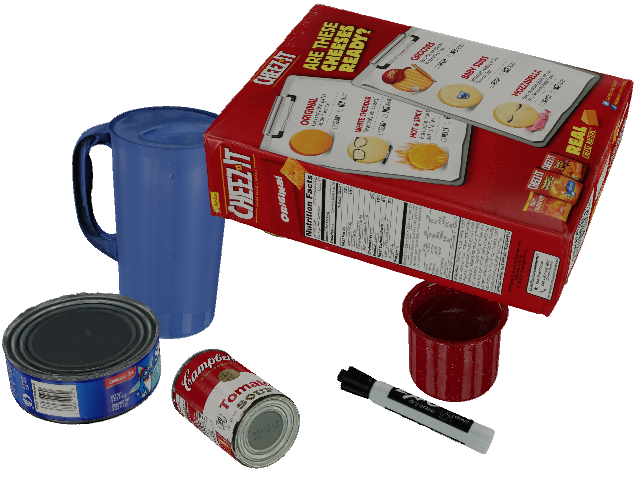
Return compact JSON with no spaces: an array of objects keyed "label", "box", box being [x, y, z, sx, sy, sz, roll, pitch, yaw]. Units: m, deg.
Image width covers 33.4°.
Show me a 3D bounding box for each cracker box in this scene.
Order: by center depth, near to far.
[{"label":"cracker box","box":[0.062,-0.055,0.642,0.214,0.072,0.164,16,44,17]}]

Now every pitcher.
[{"label":"pitcher","box":[-0.176,-0.019,1.176,0.149,0.243,0.144,25,31,35]}]

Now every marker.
[{"label":"marker","box":[0.067,0.122,0.775,0.121,0.020,0.020,22,8,20]}]

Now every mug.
[{"label":"mug","box":[0.122,0.083,0.971,0.093,0.081,0.117,1,39,6]}]

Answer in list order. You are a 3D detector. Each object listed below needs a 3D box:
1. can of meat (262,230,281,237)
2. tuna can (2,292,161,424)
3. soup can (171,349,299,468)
[{"label":"can of meat","box":[-0.043,-0.060,0.927,0.057,0.084,0.102,-20,37,-31]},{"label":"tuna can","box":[-0.133,0.065,0.600,0.086,0.034,0.086,0,28,0]},{"label":"soup can","box":[-0.073,0.143,0.911,0.068,0.068,0.102,0,17,-38]}]
